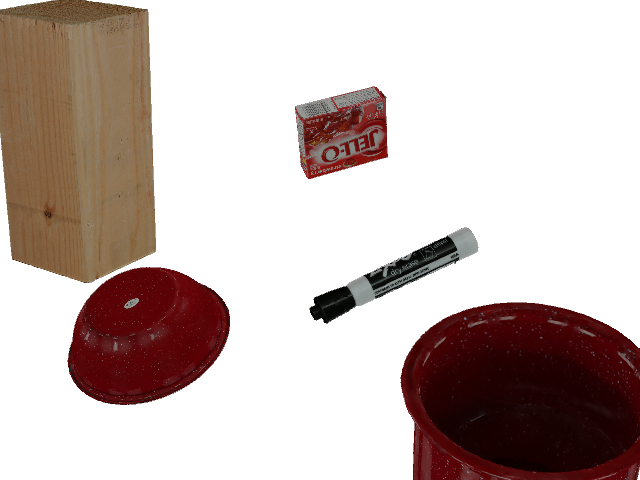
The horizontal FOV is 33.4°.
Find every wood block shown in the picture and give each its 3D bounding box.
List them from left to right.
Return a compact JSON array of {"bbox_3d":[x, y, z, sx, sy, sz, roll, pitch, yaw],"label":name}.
[{"bbox_3d":[-0.197,-0.083,0.865,0.091,0.206,0.090,15,25,28],"label":"wood block"}]

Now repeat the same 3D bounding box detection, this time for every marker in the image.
[{"bbox_3d":[0.048,0.024,0.708,0.121,0.020,0.020,-25,5,-12],"label":"marker"}]

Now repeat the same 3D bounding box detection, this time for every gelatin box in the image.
[{"bbox_3d":[0.022,-0.107,1.063,0.089,0.073,0.030,-15,42,-12],"label":"gelatin box"}]

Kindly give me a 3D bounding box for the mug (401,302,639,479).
[{"bbox_3d":[0.088,0.084,0.399,0.117,0.081,0.093,5,36,9],"label":"mug"}]

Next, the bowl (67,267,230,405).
[{"bbox_3d":[-0.170,0.076,1.005,0.162,0.055,0.162,-9,41,8],"label":"bowl"}]
